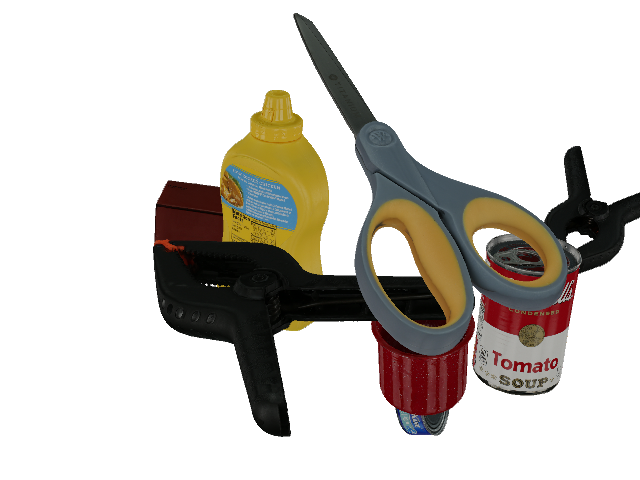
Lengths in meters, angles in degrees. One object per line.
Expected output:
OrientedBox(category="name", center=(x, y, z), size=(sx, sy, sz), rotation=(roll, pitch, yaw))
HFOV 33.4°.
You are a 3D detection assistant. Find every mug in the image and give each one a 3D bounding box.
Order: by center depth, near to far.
OrientedBox(category="mug", center=(0.096, 0.099, 0.993), size=(0.093, 0.081, 0.117), rotation=(3, 38, 10))

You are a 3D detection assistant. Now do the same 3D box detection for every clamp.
OrientedBox(category="clamp", center=(-0.024, 0.036, 0.647), size=(0.164, 0.036, 0.210), rotation=(-22, 31, -32))
OrientedBox(category="clamp", center=(0.270, -0.031, 1.086), size=(0.120, 0.039, 0.171), rotation=(29, 54, 32))

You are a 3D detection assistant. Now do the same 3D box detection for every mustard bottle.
OrientedBox(category="mustard bottle", center=(-0.038, -0.028, 0.858), size=(0.096, 0.192, 0.058), rotation=(23, 33, 34))

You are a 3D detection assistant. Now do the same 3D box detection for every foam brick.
OrientedBox(category="foam brick", center=(-0.124, -0.023, 1.081), size=(0.078, 0.051, 0.053), rotation=(8, 32, 3))

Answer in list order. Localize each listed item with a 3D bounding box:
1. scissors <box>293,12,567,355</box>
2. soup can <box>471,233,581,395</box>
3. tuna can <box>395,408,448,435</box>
OrientedBox(category="scissors", center=(0.045, -0.036, 0.469), size=(0.096, 0.202, 0.016), rotation=(0, -41, -11))
OrientedBox(category="soup can", center=(0.150, 0.054, 0.786), size=(0.068, 0.102, 0.068), rotation=(3, 24, -1))
OrientedBox(category="tuna can", center=(0.115, 0.177, 1.204), size=(0.034, 0.086, 0.086), rotation=(-5, -2, 27))
